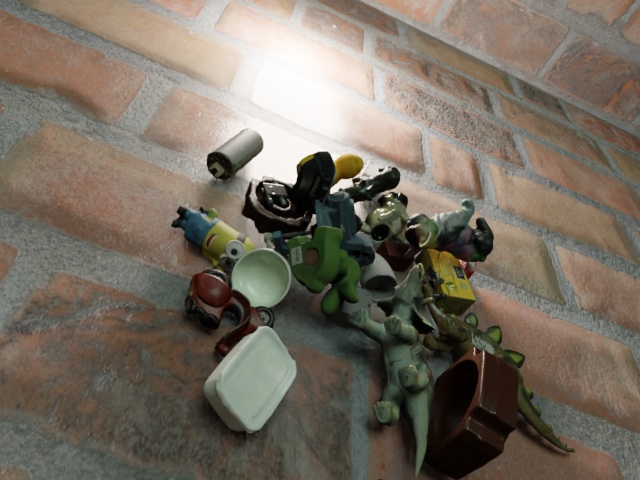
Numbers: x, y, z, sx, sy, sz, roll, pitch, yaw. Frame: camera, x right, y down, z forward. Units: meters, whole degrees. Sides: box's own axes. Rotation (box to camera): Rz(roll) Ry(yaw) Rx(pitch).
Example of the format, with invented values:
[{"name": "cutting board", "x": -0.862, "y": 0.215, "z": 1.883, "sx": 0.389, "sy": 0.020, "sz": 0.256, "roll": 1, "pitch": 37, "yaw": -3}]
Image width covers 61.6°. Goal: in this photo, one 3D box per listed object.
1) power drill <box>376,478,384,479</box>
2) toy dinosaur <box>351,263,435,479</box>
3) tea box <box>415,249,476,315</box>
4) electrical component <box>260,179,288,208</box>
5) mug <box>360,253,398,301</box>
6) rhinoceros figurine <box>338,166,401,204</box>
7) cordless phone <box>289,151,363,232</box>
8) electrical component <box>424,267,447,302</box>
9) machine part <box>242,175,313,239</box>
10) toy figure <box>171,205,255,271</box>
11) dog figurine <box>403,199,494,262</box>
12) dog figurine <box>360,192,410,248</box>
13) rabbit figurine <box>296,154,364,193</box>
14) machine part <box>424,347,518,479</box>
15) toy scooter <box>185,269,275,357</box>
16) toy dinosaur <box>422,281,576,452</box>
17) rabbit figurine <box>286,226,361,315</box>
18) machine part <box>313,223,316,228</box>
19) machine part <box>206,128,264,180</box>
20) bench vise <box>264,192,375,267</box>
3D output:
[{"name": "power drill", "x": 0.118, "y": 0.492, "z": 0.803, "sx": 0.207, "sy": 0.086, "sz": 0.232, "roll": -21, "pitch": 60, "yaw": -40}, {"name": "toy dinosaur", "x": 0.173, "y": 0.250, "z": 1.061, "sx": 0.192, "sy": 0.131, "sz": 0.405, "roll": 24, "pitch": 53, "yaw": -47}, {"name": "tea box", "x": 0.312, "y": 0.099, "z": 1.355, "sx": 0.098, "sy": 0.068, "sz": 0.170, "roll": 10, "pitch": 42, "yaw": -22}, {"name": "electrical component", "x": -0.111, "y": -0.111, "z": 1.260, "sx": 0.063, "sy": 0.021, "sz": 0.094, "roll": 5, "pitch": 44, "yaw": -30}, {"name": "mug", "x": 0.140, "y": 0.081, "z": 1.259, "sx": 0.109, "sy": 0.080, "sz": 0.107, "roll": 23, "pitch": 31, "yaw": -26}, {"name": "rhinoceros figurine", "x": 0.129, "y": -0.136, "z": 1.448, "sx": 0.190, "sy": 0.073, "sz": 0.112, "roll": -23, "pitch": 16, "yaw": -7}, {"name": "cordless phone", "x": 0.032, "y": -0.102, "z": 1.247, "sx": 0.184, "sy": 0.146, "sz": 0.089, "roll": 38, "pitch": 45, "yaw": 11}, {"name": "electrical component", "x": 0.255, "y": 0.113, "z": 1.287, "sx": 0.045, "sy": 0.102, "sz": 0.078, "roll": -26, "pitch": 87, "yaw": -39}, {"name": "machine part", "x": -0.102, "y": -0.079, "z": 1.295, "sx": 0.179, "sy": 0.056, "sz": 0.179, "roll": 18, "pitch": 39, "yaw": -16}, {"name": "toy figure", "x": -0.219, "y": -0.008, "z": 1.126, "sx": 0.180, "sy": 0.082, "sz": 0.089, "roll": 34, "pitch": 40, "yaw": 8}, {"name": "dog figurine", "x": 0.305, "y": 0.003, "z": 1.314, "sx": 0.219, "sy": 0.108, "sz": 0.191, "roll": -30, "pitch": 86, "yaw": -33}, {"name": "dog figurine", "x": 0.168, "y": -0.066, "z": 1.433, "sx": 0.172, "sy": 0.121, "sz": 0.191, "roll": 14, "pitch": 27, "yaw": -24}, {"name": "rabbit figurine", "x": 0.030, "y": -0.171, "z": 1.408, "sx": 0.173, "sy": 0.162, "sz": 0.121, "roll": -21, "pitch": 92, "yaw": -5}, {"name": "machine part", "x": 0.271, "y": 0.317, "z": 0.988, "sx": 0.087, "sy": 0.201, "sz": 0.201, "roll": 33, "pitch": 38, "yaw": -2}, {"name": "toy scooter", "x": -0.181, "y": 0.141, "z": 0.997, "sx": 0.184, "sy": 0.075, "sz": 0.135, "roll": 35, "pitch": 43, "yaw": 0}, {"name": "toy dinosaur", "x": 0.375, "y": 0.282, "z": 1.169, "sx": 0.198, "sy": 0.105, "sz": 0.471, "roll": -17, "pitch": 67, "yaw": -49}, {"name": "rabbit figurine", "x": 0.034, "y": 0.064, "z": 1.097, "sx": 0.170, "sy": 0.121, "sz": 0.159, "roll": 23, "pitch": 45, "yaw": -49}, {"name": "machine part", "x": 0.022, "y": -0.046, "z": 1.352, "sx": 0.084, "sy": 0.039, "sz": 0.139, "roll": 16, "pitch": 42, "yaw": -9}, {"name": "machine part", "x": -0.212, "y": -0.220, "z": 1.359, "sx": 0.079, "sy": 0.079, "sz": 0.243, "roll": 33, "pitch": 40, "yaw": 3}, {"name": "bench vise", "x": -0.002, "y": 0.002, "z": 1.206, "sx": 0.241, "sy": 0.223, "sz": 0.129, "roll": -7, "pitch": 38, "yaw": 3}]
